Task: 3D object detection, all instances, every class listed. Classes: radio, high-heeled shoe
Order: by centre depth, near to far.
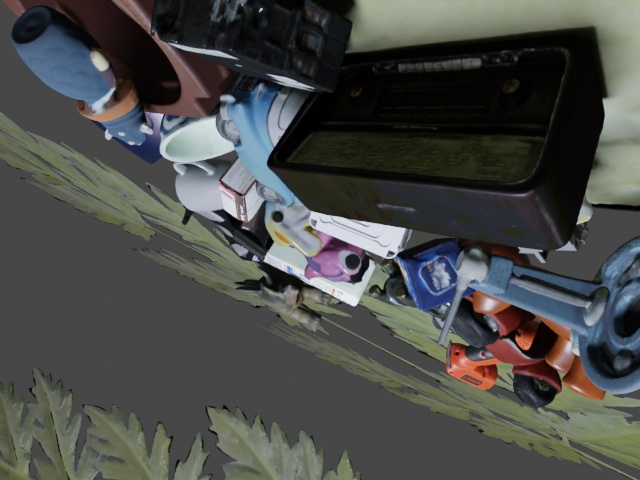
[{"bbox_3d":[0.081,-0.077,0.406,0.230,0.131,0.073,13,156,40],"label":"radio"},{"bbox_3d":[-0.138,-0.043,0.973,0.248,0.086,0.145,17,137,-25],"label":"high-heeled shoe"}]

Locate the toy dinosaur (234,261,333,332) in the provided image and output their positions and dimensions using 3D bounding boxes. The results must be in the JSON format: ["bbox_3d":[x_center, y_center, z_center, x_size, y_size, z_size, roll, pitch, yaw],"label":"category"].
[{"bbox_3d":[-0.074,0.100,1.134,0.199,0.105,0.471,27,173,1],"label":"toy dinosaur"}]

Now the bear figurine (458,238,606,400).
[{"bbox_3d":[0.235,0.074,0.610,0.196,0.131,0.120,20,-172,5],"label":"bear figurine"}]

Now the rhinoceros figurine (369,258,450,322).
[{"bbox_3d":[0.163,0.082,0.820,0.112,0.073,0.190,40,159,-29],"label":"rhinoceros figurine"}]

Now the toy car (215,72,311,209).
[{"bbox_3d":[-0.022,-0.105,0.535,0.103,0.109,0.161,9,150,33],"label":"toy car"}]

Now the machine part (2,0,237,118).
[{"bbox_3d":[-0.183,-0.212,0.498,0.201,0.087,0.201,14,156,36],"label":"machine part"}]

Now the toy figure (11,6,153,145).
[{"bbox_3d":[-0.206,-0.143,0.494,0.064,0.058,0.154,26,168,26],"label":"toy figure"}]

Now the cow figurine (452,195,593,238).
[{"bbox_3d":[0.144,-0.052,0.470,0.167,0.068,0.098,1,105,55],"label":"cow figurine"}]

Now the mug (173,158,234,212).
[{"bbox_3d":[-0.163,-0.094,0.819,0.107,0.081,0.109,-1,143,35],"label":"mug"}]

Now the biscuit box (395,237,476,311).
[{"bbox_3d":[0.127,0.035,0.625,0.202,0.063,0.059,4,-114,-84],"label":"biscuit box"}]

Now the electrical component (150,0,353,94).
[{"bbox_3d":[-0.045,-0.158,0.418,0.115,0.058,0.134,27,-165,38],"label":"electrical component"}]

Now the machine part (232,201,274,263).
[{"bbox_3d":[-0.098,-0.029,0.853,0.084,0.039,0.138,43,134,15],"label":"machine part"}]

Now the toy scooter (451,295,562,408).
[{"bbox_3d":[0.264,0.112,0.706,0.184,0.135,0.075,47,162,2],"label":"toy scooter"}]

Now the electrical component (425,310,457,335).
[{"bbox_3d":[0.230,0.132,0.904,0.075,0.048,0.119,15,156,37],"label":"electrical component"}]

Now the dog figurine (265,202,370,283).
[{"bbox_3d":[-0.002,-0.002,0.783,0.191,0.108,0.219,29,165,-6],"label":"dog figurine"}]

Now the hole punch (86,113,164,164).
[{"bbox_3d":[-0.217,-0.166,0.677,0.142,0.092,0.116,41,154,-26],"label":"hole punch"}]

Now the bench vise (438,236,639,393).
[{"bbox_3d":[0.220,0.055,0.435,0.241,0.128,0.223,18,180,-1],"label":"bench vise"}]
